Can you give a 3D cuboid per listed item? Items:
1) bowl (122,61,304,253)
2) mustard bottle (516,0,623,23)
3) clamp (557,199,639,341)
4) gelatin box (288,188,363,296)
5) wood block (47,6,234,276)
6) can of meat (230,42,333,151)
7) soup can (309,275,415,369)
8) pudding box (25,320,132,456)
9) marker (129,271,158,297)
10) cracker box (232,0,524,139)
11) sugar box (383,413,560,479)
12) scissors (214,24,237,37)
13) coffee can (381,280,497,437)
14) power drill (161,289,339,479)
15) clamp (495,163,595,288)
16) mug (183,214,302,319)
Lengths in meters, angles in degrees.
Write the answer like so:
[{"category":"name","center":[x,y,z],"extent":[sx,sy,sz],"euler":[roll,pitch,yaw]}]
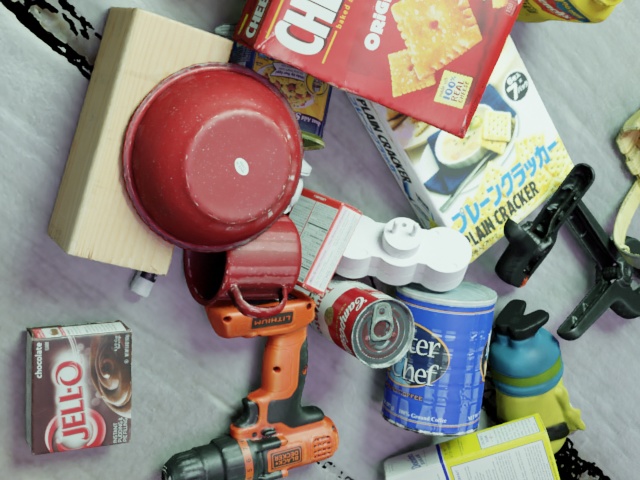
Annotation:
[{"category":"bowl","center":[-0.076,-0.063,0.872],"extent":[0.161,0.055,0.162],"euler":[-6,104,-25]},{"category":"mustard bottle","center":[0.227,-0.243,1.007],"extent":[0.096,0.192,0.058],"euler":[37,84,-28]},{"category":"clamp","center":[0.324,0.027,1.190],"extent":[0.209,0.036,0.164],"euler":[3,81,-43]},{"category":"gelatin box","center":[-0.007,0.001,1.013],"extent":[0.030,0.073,0.089],"euler":[25,89,-36]},{"category":"wood block","center":[-0.155,-0.085,0.912],"extent":[0.090,0.090,0.206],"euler":[15,95,-28]},{"category":"can of meat","center":[-0.038,-0.135,0.971],"extent":[0.101,0.058,0.084],"euler":[15,83,-29]},{"category":"soup can","center":[0.038,0.077,1.037],"extent":[0.068,0.102,0.068],"euler":[-6,105,-25]},{"category":"pudding box","center":[-0.217,0.132,0.959],"extent":[0.089,0.039,0.113],"euler":[-4,103,-26]},{"category":"marker","center":[-0.139,-0.005,0.978],"extent":[0.020,0.020,0.121],"euler":[27,89,-29]},{"category":"cracker box","center":[0.058,-0.200,0.901],"extent":[0.213,0.072,0.164],"euler":[19,100,-26]},{"category":"sugar box","center":[0.163,0.256,1.138],"extent":[0.176,0.048,0.093],"euler":[-16,111,7]},{"category":"scissors","center":[0.015,-0.196,0.941],"extent":[0.201,0.016,0.096],"euler":[15,105,-23]},{"category":"coffee can","center":[0.120,0.116,1.088],"extent":[0.102,0.103,0.140],"euler":[1,101,-27]},{"category":"power drill","center":[-0.069,0.146,1.028],"extent":[0.184,0.057,0.188],"euler":[-10,109,-28]},{"category":"clamp","center":[0.211,0.002,1.086],"extent":[0.120,0.039,0.172],"euler":[-26,150,-29]},{"category":"mug","center":[-0.065,0.023,0.971],"extent":[0.081,0.117,0.093],"euler":[2,135,-32]}]
